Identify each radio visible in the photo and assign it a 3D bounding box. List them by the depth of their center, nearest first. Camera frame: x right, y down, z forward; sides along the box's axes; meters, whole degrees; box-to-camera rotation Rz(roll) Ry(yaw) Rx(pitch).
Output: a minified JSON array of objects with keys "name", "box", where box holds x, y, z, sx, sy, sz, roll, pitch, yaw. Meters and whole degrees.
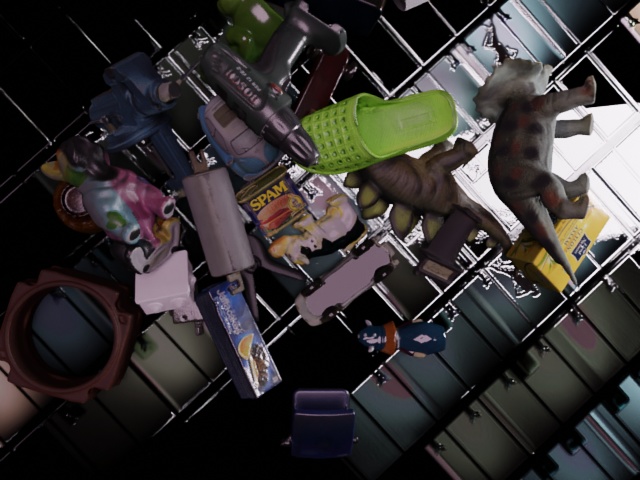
[{"name":"radio","box":[-0.001,-0.429,0.902,0.230,0.131,0.073,20,89,-3]}]

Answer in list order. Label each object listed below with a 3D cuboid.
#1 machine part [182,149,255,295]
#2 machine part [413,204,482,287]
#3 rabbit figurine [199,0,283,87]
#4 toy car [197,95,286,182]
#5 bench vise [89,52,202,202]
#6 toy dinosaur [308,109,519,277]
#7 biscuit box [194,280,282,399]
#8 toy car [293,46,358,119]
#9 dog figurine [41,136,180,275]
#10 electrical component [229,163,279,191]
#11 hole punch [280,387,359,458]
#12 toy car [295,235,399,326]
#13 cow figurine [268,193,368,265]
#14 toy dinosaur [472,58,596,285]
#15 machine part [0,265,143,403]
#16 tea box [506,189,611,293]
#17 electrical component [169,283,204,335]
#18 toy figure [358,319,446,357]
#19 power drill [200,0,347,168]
[{"name":"machine part","box":[-0.165,-0.029,0.878,0.079,0.079,0.243,-17,97,-3]},{"name":"machine part","box":[0.218,0.010,0.900,0.084,0.039,0.138,22,106,-8]},{"name":"rabbit figurine","box":[-0.126,-0.320,0.922,0.159,0.121,0.170,41,106,-10]},{"name":"toy car","box":[-0.132,-0.184,0.870,0.109,0.103,0.161,-37,82,-4]},{"name":"bench vise","box":[-0.268,-0.175,0.878,0.224,0.129,0.240,-10,121,31]},{"name":"toy dinosaur","box":[0.177,-0.093,0.933,0.471,0.105,0.198,26,96,-6]},{"name":"biscuit box","box":[-0.142,0.168,0.923,0.059,0.063,0.202,-26,92,-39]},{"name":"toy car","box":[-0.010,-0.251,0.942,0.089,0.053,0.202,25,89,-20]},{"name":"dog figurine","box":[-0.335,-0.064,0.855,0.219,0.191,0.108,36,58,15]},{"name":"electrical component","box":[-0.118,-0.141,0.940,0.102,0.045,0.078,-38,91,-2]},{"name":"hole punch","box":[0.003,0.325,0.930,0.142,0.092,0.115,0,94,-7]},{"name":"toy car","box":[0.047,0.072,0.946,0.202,0.056,0.073,-37,86,-4]},{"name":"cow figurine","box":[-0.003,-0.002,0.936,0.167,0.068,0.098,-35,99,-7]},{"name":"toy dinosaur","box":[0.344,-0.138,0.886,0.192,0.131,0.404,4,79,29]},{"name":"machine part","box":[-0.420,0.157,0.905,0.201,0.087,0.201,18,88,-3]},{"name":"tea box","box":[0.416,-0.007,0.938,0.098,0.068,0.169,38,82,-25]},{"name":"electrical component","box":[-0.233,0.124,0.946,0.063,0.021,0.094,-8,92,-3]},{"name":"toy figure","box":[0.143,0.175,0.950,0.155,0.064,0.057,0,128,1]},{"name":"power drill","box":[-0.047,-0.245,0.815,0.232,0.086,0.207,36,80,0]}]
